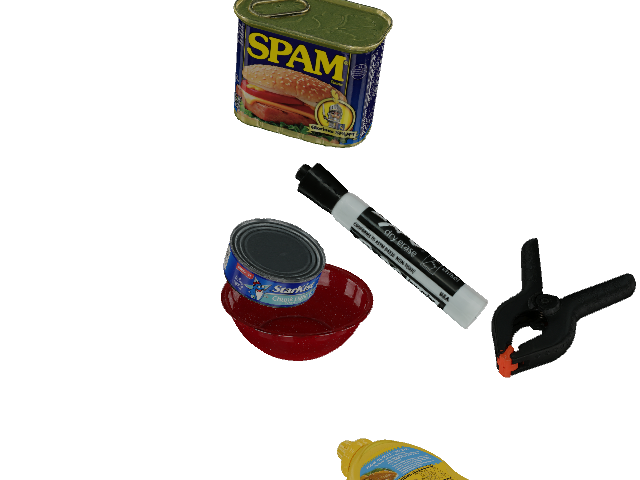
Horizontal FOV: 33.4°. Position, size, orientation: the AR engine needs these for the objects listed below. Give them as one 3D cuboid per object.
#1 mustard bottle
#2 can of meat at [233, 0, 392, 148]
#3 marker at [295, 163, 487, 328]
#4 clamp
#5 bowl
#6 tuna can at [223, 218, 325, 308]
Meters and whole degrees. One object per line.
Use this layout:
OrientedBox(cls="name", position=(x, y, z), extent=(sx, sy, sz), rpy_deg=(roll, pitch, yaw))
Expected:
OrientedBox(cls="mustard bottle", position=(0.079, 0.224, 0.942), extent=(0.096, 0.058, 0.192), rpy_deg=(-19, 28, -32))
OrientedBox(cls="can of meat", position=(-0.009, -0.117, 0.722), extent=(0.102, 0.084, 0.057), rpy_deg=(17, 41, 12))
OrientedBox(cls="marker", position=(0.035, 0.001, 0.557), extent=(0.121, 0.020, 0.020), rpy_deg=(40, 10, 12))
OrientedBox(cls="clamp", position=(0.213, 0.062, 1.045), extent=(0.171, 0.039, 0.120), rpy_deg=(-36, 44, -29))
OrientedBox(cls="bowl", position=(-0.026, 0.081, 1.139), extent=(0.162, 0.055, 0.162), rpy_deg=(2, 28, -1))
OrientedBox(cls="tuna can", position=(-0.041, 0.020, 0.928), extent=(0.086, 0.034, 0.086), rpy_deg=(13, 35, -9))
